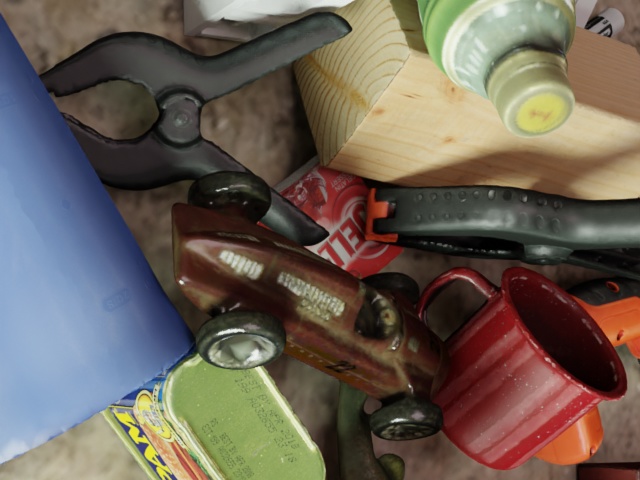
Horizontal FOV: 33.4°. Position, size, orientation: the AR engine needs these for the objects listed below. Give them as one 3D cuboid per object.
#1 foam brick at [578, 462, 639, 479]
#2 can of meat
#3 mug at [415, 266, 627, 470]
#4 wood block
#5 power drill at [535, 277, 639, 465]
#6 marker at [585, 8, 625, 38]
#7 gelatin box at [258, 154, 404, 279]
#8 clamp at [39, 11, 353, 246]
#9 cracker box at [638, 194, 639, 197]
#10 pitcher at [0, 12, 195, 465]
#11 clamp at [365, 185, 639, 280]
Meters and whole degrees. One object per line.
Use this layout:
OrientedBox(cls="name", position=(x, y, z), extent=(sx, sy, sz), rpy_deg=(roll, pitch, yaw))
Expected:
OrientedBox(cls="foam brick", position=(0.217, 0.174, 0.704), extent=(0.078, 0.053, 0.051), rpy_deg=(6, 81, -31))
OrientedBox(cls="can of meat", position=(-0.053, 0.095, 0.528), extent=(0.057, 0.084, 0.102), rpy_deg=(-40, 105, -29))
OrientedBox(cls="mug", position=(0.102, 0.067, 0.604), extent=(0.117, 0.082, 0.093), rpy_deg=(44, 27, 3))
OrientedBox(cls="wood block", position=(0.100, -0.080, 0.624), extent=(0.205, 0.090, 0.091), rpy_deg=(11, 46, -30))
OrientedBox(cls="power drill", position=(0.210, 0.081, 0.710), extent=(0.187, 0.057, 0.184), rpy_deg=(-18, 90, -35))
OrientedBox(cls="marker", position=(0.166, -0.126, 0.729), extent=(0.121, 0.020, 0.020), rpy_deg=(-36, 103, -30))
OrientedBox(cls="gelatin box", position=(-0.004, 0.001, 0.601), extent=(0.089, 0.030, 0.073), rpy_deg=(-38, 105, -28))
OrientedBox(cls="clamp", position=(-0.066, -0.052, 0.542), extent=(0.171, 0.039, 0.120), rpy_deg=(-4, 94, -7))
OrientedBox(cls="cracker box", position=(0.299, -0.045, 0.733), extent=(0.164, 0.072, 0.213), rpy_deg=(48, 42, -17))
OrientedBox(cls="pitcher", position=(-0.167, -0.025, 0.442), extent=(0.144, 0.149, 0.243), rpy_deg=(-29, 97, -20))
OrientedBox(cls="clamp", position=(0.132, -0.003, 0.607), extent=(0.210, 0.164, 0.036), rpy_deg=(3, 78, 5))
